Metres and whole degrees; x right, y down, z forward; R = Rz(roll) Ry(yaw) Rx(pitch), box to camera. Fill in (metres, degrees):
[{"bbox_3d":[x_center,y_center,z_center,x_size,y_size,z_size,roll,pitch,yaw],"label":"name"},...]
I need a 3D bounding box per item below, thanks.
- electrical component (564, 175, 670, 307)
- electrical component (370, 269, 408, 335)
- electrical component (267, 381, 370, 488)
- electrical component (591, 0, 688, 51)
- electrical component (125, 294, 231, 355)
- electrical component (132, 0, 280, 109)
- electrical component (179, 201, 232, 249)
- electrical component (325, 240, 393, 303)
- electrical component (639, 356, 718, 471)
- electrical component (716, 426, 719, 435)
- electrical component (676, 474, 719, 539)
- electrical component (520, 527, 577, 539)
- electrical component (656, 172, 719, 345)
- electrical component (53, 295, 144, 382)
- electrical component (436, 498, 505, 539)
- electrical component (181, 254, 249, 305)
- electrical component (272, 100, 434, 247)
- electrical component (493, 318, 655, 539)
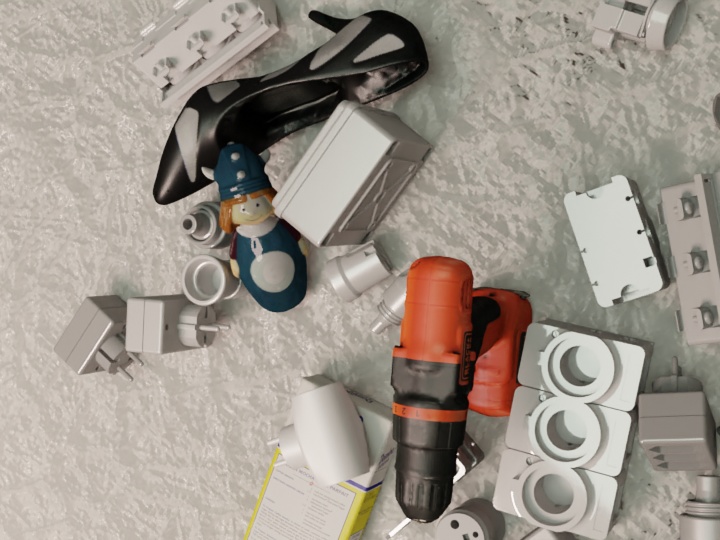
[{"bbox_3d":[0.197,-0.022,0.819,0.050,0.056,0.089,-20,83,22],"label":"electrical component"},{"bbox_3d":[0.032,0.030,0.902,0.061,0.035,0.035,-47,74,20],"label":"electrical component"},{"bbox_3d":[-0.040,0.140,0.882,0.079,0.044,0.077,-21,81,20],"label":"electrical component"},{"bbox_3d":[0.214,-0.195,0.815,0.055,0.048,0.066,26,101,28],"label":"electrical component"},{"bbox_3d":[-0.153,0.049,0.955,0.076,0.083,0.047,4,92,23],"label":"electrical component"},{"bbox_3d":[-0.138,-0.208,0.948,0.121,0.063,0.078,-33,38,20],"label":"electrical component"},{"bbox_3d":[-0.137,-0.040,0.958,0.043,0.062,0.043,0,91,23],"label":"electrical component"},{"bbox_3d":[0.000,0.000,0.913,0.046,0.040,0.040,-29,80,15],"label":"electrical component"},{"bbox_3d":[0.238,0.103,0.804,0.047,0.065,0.076,-6,60,23],"label":"electrical component"},{"bbox_3d":[0.293,0.134,0.787,0.045,0.045,0.055,-24,82,22],"label":"electrical component"},{"bbox_3d":[0.261,0.185,0.803,0.048,0.048,0.062,-1,83,23],"label":"electrical component"},{"bbox_3d":[0.135,0.235,0.839,0.066,0.077,0.047,-42,76,18],"label":"electrical component"},{"bbox_3d":[0.264,-0.008,0.786,0.063,0.079,0.121,-12,86,45],"label":"electrical component"},{"bbox_3d":[-0.234,0.072,1.009,0.077,0.047,0.065,40,105,17],"label":"electrical component"},{"bbox_3d":[0.089,0.211,0.870,0.045,0.055,0.045,0,89,23],"label":"electrical component"},{"bbox_3d":[-0.122,0.008,0.950,0.044,0.065,0.044,0,90,23],"label":"electrical component"},{"bbox_3d":[-0.004,-0.076,0.876,0.056,0.109,0.108,40,105,15],"label":"electrical component"},{"bbox_3d":[0.165,0.121,0.832,0.089,0.062,0.150,13,96,22],"label":"electrical component"}]
